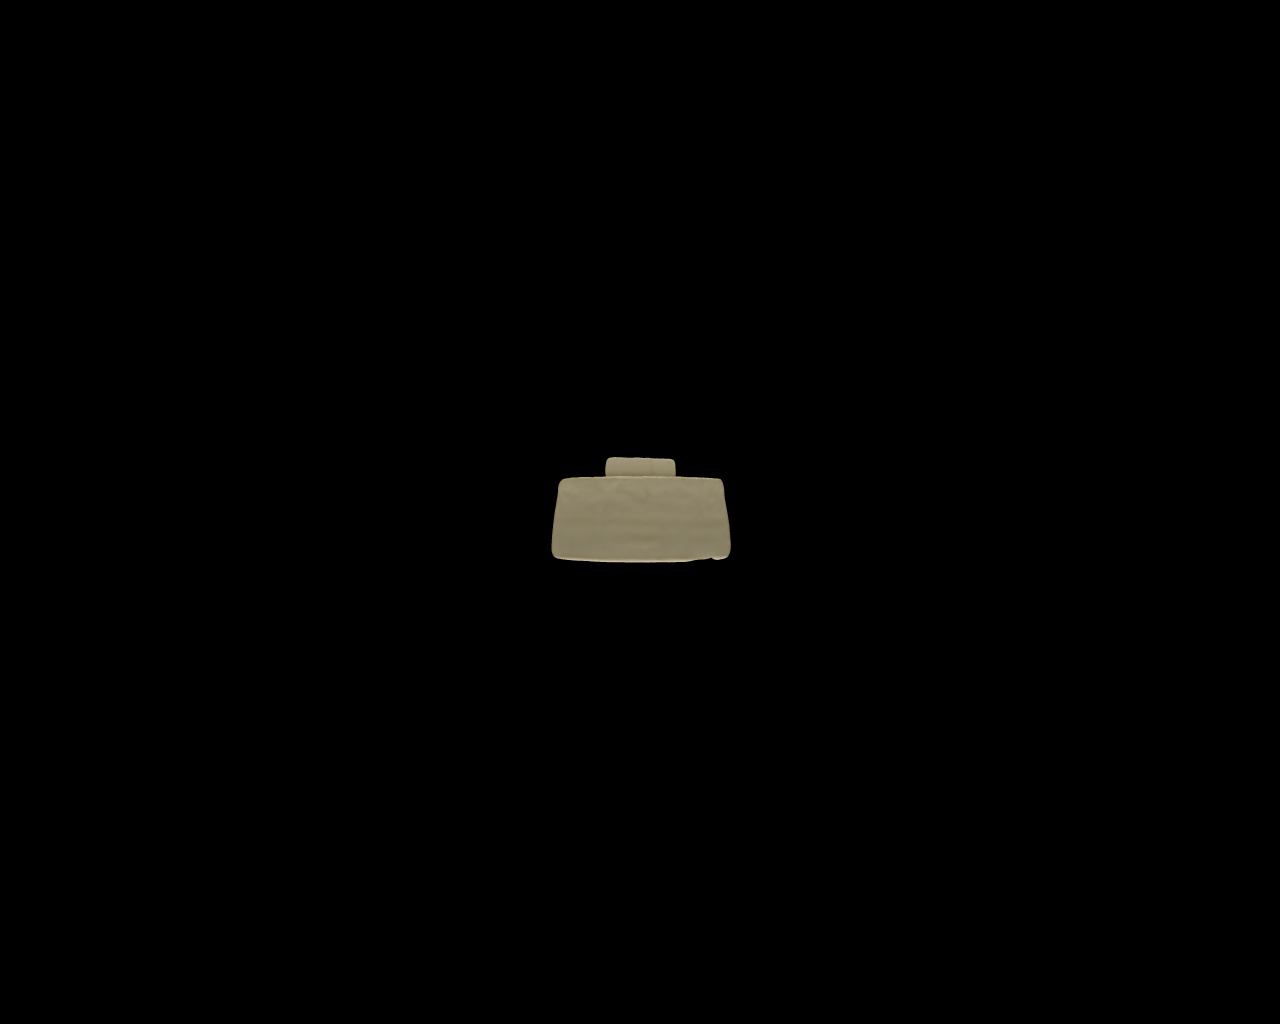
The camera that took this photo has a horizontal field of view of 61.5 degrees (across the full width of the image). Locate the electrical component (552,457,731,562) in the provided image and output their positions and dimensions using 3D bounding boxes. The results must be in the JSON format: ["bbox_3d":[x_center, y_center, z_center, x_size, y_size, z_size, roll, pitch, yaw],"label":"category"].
[{"bbox_3d":[0.001,-0.003,0.650,0.108,0.060,0.108,0,0,0],"label":"electrical component"}]
